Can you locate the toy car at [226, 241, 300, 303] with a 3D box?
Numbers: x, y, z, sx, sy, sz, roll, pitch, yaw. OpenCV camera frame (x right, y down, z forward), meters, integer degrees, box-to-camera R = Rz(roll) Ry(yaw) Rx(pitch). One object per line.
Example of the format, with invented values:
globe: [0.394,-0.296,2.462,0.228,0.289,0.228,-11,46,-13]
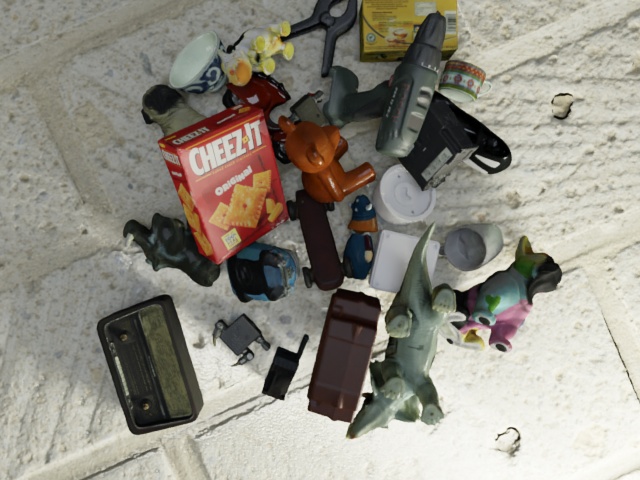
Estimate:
toy car: [-0.091,0.049,0.956,0.103,0.162,0.109,-19,101,-44]

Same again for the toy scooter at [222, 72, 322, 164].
toy scooter: [-0.076,-0.239,0.966,0.184,0.075,0.135,43,90,-5]

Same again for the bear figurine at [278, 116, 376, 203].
bear figurine: [0.010,-0.145,0.893,0.132,0.195,0.120,-38,66,-10]

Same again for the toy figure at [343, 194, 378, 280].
toy figure: [0.073,-0.006,0.983,0.064,0.058,0.154,11,95,21]

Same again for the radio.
radio: [-0.306,0.225,0.975,0.131,0.073,0.229,-16,92,-1]

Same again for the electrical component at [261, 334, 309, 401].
electrical component: [-0.063,0.224,0.980,0.048,0.075,0.119,21,96,-2]

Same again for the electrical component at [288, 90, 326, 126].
electrical component: [-0.020,-0.215,0.936,0.094,0.021,0.063,-47,125,-15]

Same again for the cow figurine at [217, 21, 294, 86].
cow figurine: [-0.124,-0.319,0.923,0.098,0.167,0.068,12,133,31]

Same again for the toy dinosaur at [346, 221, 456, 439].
toy dinosaur: [0.153,0.165,0.916,0.131,0.192,0.404,13,95,-4]

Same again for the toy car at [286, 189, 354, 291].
toy car: [-0.002,-0.003,0.967,0.089,0.053,0.202,-16,65,1]

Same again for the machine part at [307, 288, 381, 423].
machine part: [0.039,0.189,0.917,0.087,0.201,0.201,14,92,2]

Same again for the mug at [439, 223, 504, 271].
mug: [0.277,0.010,0.973,0.107,0.110,0.080,-13,85,-44]

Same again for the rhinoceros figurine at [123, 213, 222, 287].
rhinoceros figurine: [-0.263,0.014,0.976,0.190,0.073,0.112,31,102,-4]

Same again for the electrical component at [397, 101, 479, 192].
electrical component: [0.188,-0.170,0.922,0.058,0.115,0.134,-15,68,-42]

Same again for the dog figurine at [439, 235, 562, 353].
dog figurine: [0.325,0.092,0.973,0.219,0.192,0.108,-47,112,-28]

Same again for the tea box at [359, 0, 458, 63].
tea box: [0.157,-0.377,0.969,0.170,0.068,0.098,0,91,0]

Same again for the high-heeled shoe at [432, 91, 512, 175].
high-heeled shoe: [0.226,-0.207,0.937,0.248,0.145,0.086,42,90,-4]

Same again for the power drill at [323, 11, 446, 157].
power drill: [0.107,-0.259,0.909,0.208,0.086,0.231,15,96,41]

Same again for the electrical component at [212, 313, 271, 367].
electrical component: [-0.150,0.183,0.992,0.078,0.045,0.102,-37,92,2]

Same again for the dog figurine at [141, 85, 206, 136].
dog figurine: [-0.255,-0.168,0.961,0.191,0.121,0.172,30,83,10]
